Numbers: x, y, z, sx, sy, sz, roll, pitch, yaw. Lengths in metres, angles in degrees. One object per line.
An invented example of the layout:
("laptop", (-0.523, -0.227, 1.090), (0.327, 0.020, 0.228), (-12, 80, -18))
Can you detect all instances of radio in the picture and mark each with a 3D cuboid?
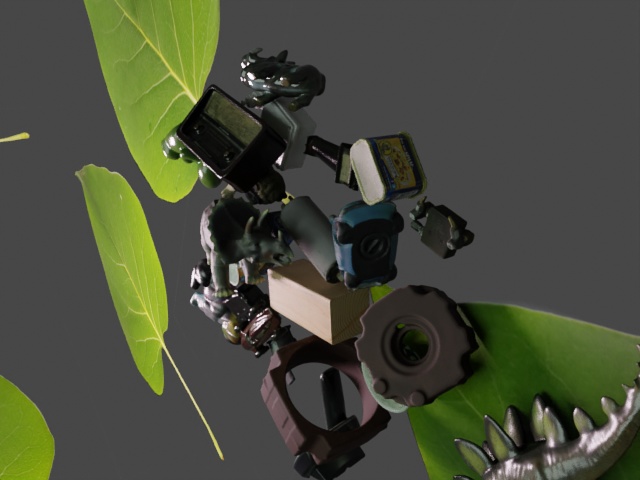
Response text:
("radio", (-0.176, -0.194, 1.026), (0.131, 0.073, 0.230), (-50, 48, 2))

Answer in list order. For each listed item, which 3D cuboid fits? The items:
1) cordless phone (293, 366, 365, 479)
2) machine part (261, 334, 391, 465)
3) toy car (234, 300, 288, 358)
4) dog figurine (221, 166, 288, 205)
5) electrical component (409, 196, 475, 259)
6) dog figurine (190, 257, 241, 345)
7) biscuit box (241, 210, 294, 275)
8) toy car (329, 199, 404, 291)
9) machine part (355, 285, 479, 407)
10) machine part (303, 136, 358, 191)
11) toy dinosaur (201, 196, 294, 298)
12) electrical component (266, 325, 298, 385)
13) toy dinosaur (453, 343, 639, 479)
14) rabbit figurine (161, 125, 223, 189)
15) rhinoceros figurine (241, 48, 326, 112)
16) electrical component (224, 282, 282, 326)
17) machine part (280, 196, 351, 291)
("cordless phone", (0.009, 0.350, 1.034), (0.089, 0.146, 0.184), (0, 102, 47))
("machine part", (0.012, 0.274, 0.955), (0.201, 0.201, 0.087), (55, 144, 28))
("toy car", (-0.133, 0.198, 1.165), (0.089, 0.053, 0.202), (53, 148, 8))
("dog figurine", (-0.135, -0.156, 1.076), (0.191, 0.121, 0.172), (5, 121, 63))
("electrical component", (0.169, -0.017, 0.766), (0.102, 0.045, 0.078), (50, 136, 34))
("dog figurine", (-0.231, 0.159, 1.362), (0.219, 0.108, 0.191), (35, 125, 40))
("biscuit box", (-0.117, 0.012, 1.181), (0.202, 0.059, 0.063), (-50, 58, 51))
("toy car", (0.072, -0.003, 0.878), (0.103, 0.109, 0.161), (-114, 15, -58))
("machine part", (0.138, 0.153, 0.790), (0.180, 0.056, 0.179), (-6, 77, 26))
("machine part", (0.025, -0.143, 0.943), (0.139, 0.039, 0.084), (36, 137, 42))
("toy dinosaur", (-0.184, -0.017, 1.077), (0.405, 0.131, 0.192), (-143, 48, -60))
("electrical component", (-0.073, 0.260, 1.212), (0.119, 0.048, 0.074), (58, 143, 25))
("toy dinosaur", (0.275, 0.309, 0.677), (0.199, 0.105, 0.471), (59, 138, 30))
("rabbit figurine", (-0.283, -0.215, 1.328), (0.159, 0.121, 0.170), (-24, 99, 49))
("rhinoceros figurine", (-0.077, -0.300, 0.976), (0.191, 0.112, 0.073), (25, 150, 35))
("electrical component", (-0.153, 0.164, 1.253), (0.134, 0.058, 0.115), (49, 147, -1))
("machine part", (-0.002, -0.003, 0.993), (0.243, 0.079, 0.079), (50, 138, 35))
